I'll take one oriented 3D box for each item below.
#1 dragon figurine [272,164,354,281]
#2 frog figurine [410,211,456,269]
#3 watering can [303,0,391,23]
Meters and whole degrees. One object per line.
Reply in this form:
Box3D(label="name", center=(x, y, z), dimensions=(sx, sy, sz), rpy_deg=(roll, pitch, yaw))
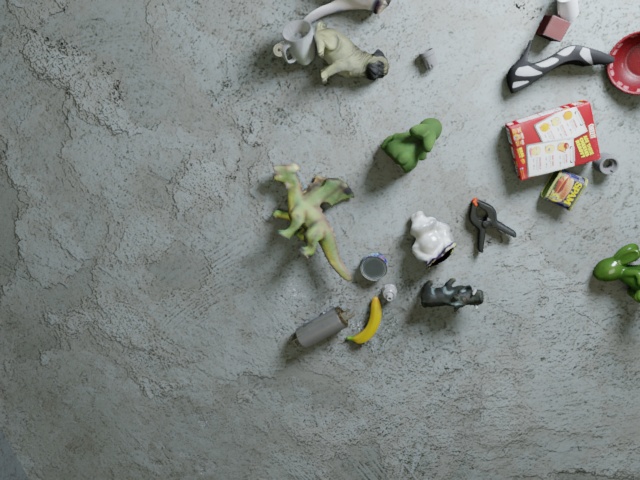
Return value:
Box3D(label="dragon figurine", center=(0.005, -0.079, 1.577), dimensions=(0.409, 0.124, 0.241), rpy_deg=(38, 103, -8))
Box3D(label="frog figurine", center=(0.329, -0.007, 1.568), dimensions=(0.135, 0.123, 0.162), rpy_deg=(-50, 61, 29))
Box3D(label="watering can", center=(0.082, -0.666, 1.353), dimensions=(0.224, 0.106, 0.340), rpy_deg=(27, 125, -3))
